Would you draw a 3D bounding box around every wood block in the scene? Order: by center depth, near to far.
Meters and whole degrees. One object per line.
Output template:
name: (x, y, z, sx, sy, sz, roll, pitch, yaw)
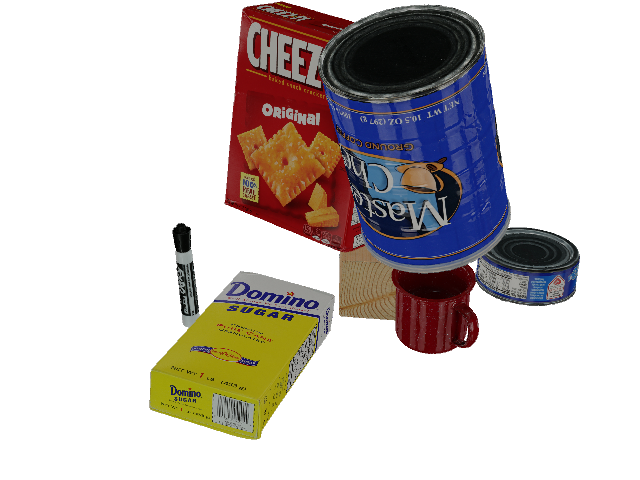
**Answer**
wood block: (0.075, 0.025, 1.551, 0.091, 0.090, 0.206, 4, 25, -1)

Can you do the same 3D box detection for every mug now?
mug: (0.133, 0.078, 1.189, 0.093, 0.081, 0.117, -25, 40, -31)

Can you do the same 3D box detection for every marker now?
marker: (-0.140, 0.036, 1.111, 0.020, 0.121, 0.020, -2, 31, 1)

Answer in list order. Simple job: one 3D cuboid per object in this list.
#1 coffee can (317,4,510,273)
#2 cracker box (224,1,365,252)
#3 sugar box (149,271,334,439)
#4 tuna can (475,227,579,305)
coffee can: (0.063, -0.064, 0.685, 0.103, 0.140, 0.103, -10, 40, 8)
cracker box: (-0.010, -0.114, 1.070, 0.164, 0.214, 0.071, 23, 29, 32)
sugar box: (-0.060, 0.088, 0.878, 0.093, 0.048, 0.176, 14, 31, 14)
tuna can: (0.176, 0.021, 0.907, 0.086, 0.034, 0.086, 2, 26, -1)
